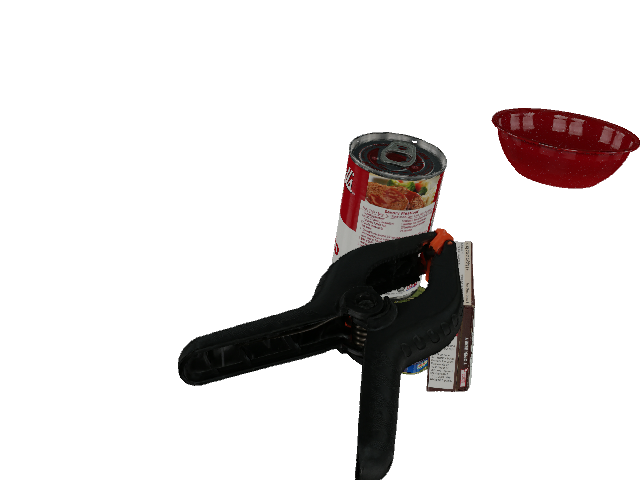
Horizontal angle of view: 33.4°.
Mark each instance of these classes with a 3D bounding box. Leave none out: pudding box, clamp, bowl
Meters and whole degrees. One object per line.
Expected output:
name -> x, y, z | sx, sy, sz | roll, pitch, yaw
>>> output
pudding box -> 0.112, 0.064, 0.924 | 0.039, 0.090, 0.113 | 1, 28, 5
clamp -> 0.027, 0.052, 0.545 | 0.171, 0.039, 0.120 | -33, 57, -32
bowl -> 0.265, -0.098, 1.175 | 0.162, 0.055, 0.162 | 6, 22, -3

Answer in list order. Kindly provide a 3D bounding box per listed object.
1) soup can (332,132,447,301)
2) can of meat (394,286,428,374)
soup can -> 0.047, -0.016, 0.752 | 0.068, 0.102, 0.068 | 6, 30, -4
can of meat -> 0.084, 0.093, 1.198 | 0.102, 0.084, 0.057 | 26, 33, 35
